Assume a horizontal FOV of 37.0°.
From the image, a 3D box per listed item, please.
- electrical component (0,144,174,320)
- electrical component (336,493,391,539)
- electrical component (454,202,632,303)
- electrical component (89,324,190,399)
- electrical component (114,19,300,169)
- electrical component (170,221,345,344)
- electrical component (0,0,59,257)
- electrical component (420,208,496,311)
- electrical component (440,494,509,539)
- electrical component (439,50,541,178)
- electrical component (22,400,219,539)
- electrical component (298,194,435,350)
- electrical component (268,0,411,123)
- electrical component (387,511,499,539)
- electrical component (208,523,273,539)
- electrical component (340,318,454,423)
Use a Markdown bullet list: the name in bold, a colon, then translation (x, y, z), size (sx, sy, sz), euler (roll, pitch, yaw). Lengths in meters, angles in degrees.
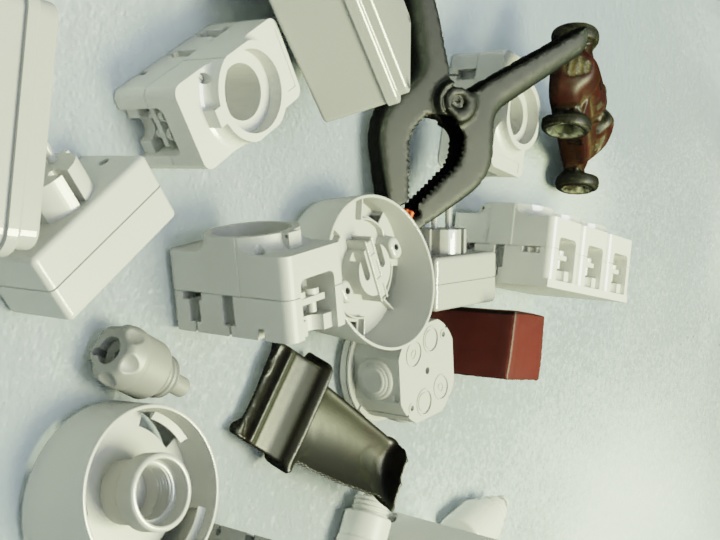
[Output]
- **electrical component**: translation (-0.145, -0.032, 0.519), size (0.083, 0.047, 0.075), euler (-52, 132, -36)
- **electrical component**: translation (0.006, 0.173, 0.753), size (0.035, 0.035, 0.061), euler (40, 59, -47)
- **electrical component**: translation (0.151, -0.013, 0.879), size (0.150, 0.089, 0.061), euler (10, 86, -53)
- **electrical component**: translation (-0.115, 0.054, 0.579), size (0.061, 0.035, 0.035), euler (39, 63, -50)
- **electrical component**: translation (-0.079, -0.097, 0.593), size (0.089, 0.056, 0.050), euler (-48, 129, -39)
- **electrical component**: translation (-0.058, 0.004, 0.603), size (0.050, 0.089, 0.055), euler (-19, 109, -51)
- **electrical component**: translation (-0.175, -0.064, 0.451), size (0.057, 0.078, 0.113), euler (6, 89, -50)
- **electrical component**: translation (0.060, -0.012, 0.794), size (0.083, 0.047, 0.075), euler (-7, 99, -53)
- **electrical component**: translation (0.097, 0.204, 0.871), size (0.078, 0.040, 0.040), euler (-25, 113, -50)
- **electrical component**: translation (0.102, -0.120, 0.832), size (0.050, 0.056, 0.089), euler (14, 83, -53)
- **electrical component**: translation (-0.124, 0.118, 0.564), size (0.099, 0.064, 0.099), euler (13, 72, -49)
- **electrical component**: translation (0.000, 0.000, 0.701), size (0.099, 0.064, 0.099), euler (-8, 100, -53)
- **electrical component**: translation (-0.013, -0.163, 0.641), size (0.108, 0.056, 0.108), euler (-86, 156, -52)
- **electrical component**: translation (0.044, 0.234, 0.748), size (0.108, 0.109, 0.056), euler (-48, 132, -39)
- **electrical component**: translation (-0.070, 0.174, 0.605), size (0.056, 0.089, 0.050), euler (40, 62, -47)
- **electrical component**: translation (0.027, 0.068, 0.755), size (0.080, 0.051, 0.080), euler (-7, 99, -53)
